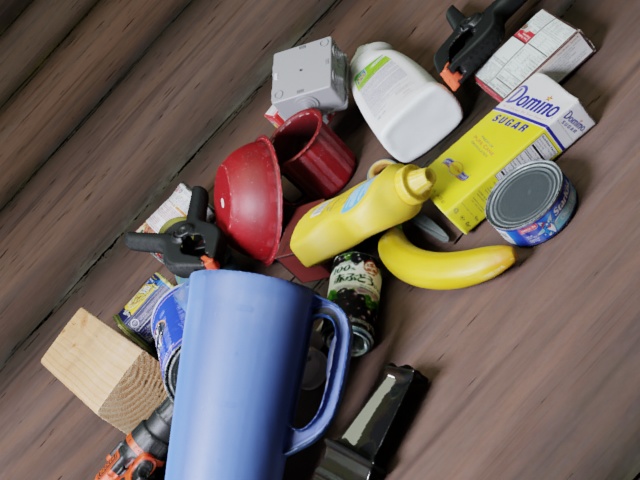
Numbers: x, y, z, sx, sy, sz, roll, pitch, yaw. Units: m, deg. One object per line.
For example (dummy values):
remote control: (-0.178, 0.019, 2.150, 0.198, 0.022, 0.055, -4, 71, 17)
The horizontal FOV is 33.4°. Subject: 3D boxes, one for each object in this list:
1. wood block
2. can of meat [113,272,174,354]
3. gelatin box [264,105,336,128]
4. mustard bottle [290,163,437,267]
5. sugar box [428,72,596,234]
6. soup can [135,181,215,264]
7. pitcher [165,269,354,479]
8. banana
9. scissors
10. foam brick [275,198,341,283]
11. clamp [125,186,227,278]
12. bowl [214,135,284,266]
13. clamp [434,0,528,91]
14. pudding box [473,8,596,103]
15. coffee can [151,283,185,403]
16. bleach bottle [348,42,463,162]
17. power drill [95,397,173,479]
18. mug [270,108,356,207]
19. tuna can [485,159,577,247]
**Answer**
wood block: (-0.253, 0.166, 1.311, 0.090, 0.090, 0.206, -54, 33, -11)
can of meat: (-0.213, 0.090, 1.363, 0.084, 0.057, 0.102, -49, 16, -7)
gelatin box: (-0.020, -0.176, 1.428, 0.089, 0.073, 0.030, -54, 32, -10)
mustard bottle: (0.053, -0.034, 1.129, 0.192, 0.058, 0.096, -29, 12, 48)
sugar box: (0.190, -0.093, 1.112, 0.176, 0.048, 0.093, -44, 32, 8)
soup can: (-0.199, -0.023, 1.474, 0.102, 0.068, 0.069, -47, 32, -1)
pitcher: (-0.071, 0.156, 1.033, 0.149, 0.144, 0.243, -13, 65, 56)
banana: (0.115, 0.017, 1.081, 0.198, 0.037, 0.069, 22, 87, 54)
scissors: (0.079, -0.026, 1.198, 0.096, 0.016, 0.202, -41, 33, 14)
foam brick: (-0.008, 0.002, 1.238, 0.053, 0.051, 0.078, -15, 44, 42)
clamp: (-0.170, 0.004, 1.285, 0.120, 0.039, 0.172, -36, 34, 1)
bowl: (-0.093, -0.047, 1.299, 0.162, 0.055, 0.162, 178, 90, -72)
clamp: (0.194, -0.253, 1.254, 0.165, 0.036, 0.209, -26, 26, 39)
pudding box: (0.234, -0.196, 1.180, 0.113, 0.039, 0.090, -44, 32, 9)
coffee can: (-0.131, 0.119, 1.189, 0.103, 0.102, 0.140, -44, 24, 5)
bleach bottle: (0.091, -0.192, 1.322, 0.103, 0.068, 0.251, -40, 31, 12)
power drill: (-0.187, 0.263, 1.132, 0.184, 0.057, 0.188, -52, 18, 5)
mug: (-0.016, -0.093, 1.321, 0.093, 0.081, 0.117, 15, 66, 55)
tuna can: (0.206, -0.036, 1.041, 0.086, 0.033, 0.086, -30, 36, 25)
